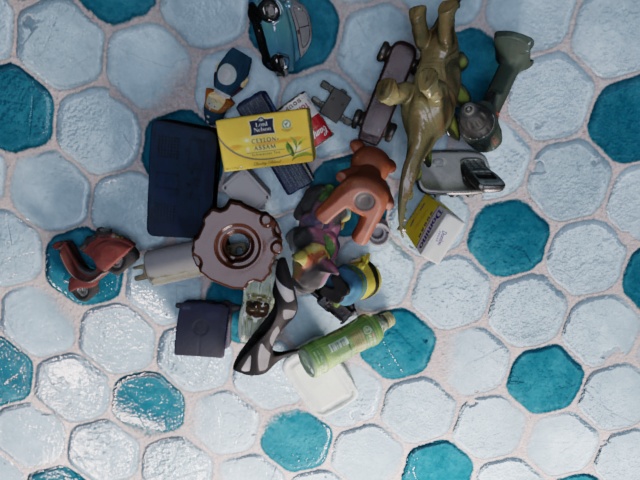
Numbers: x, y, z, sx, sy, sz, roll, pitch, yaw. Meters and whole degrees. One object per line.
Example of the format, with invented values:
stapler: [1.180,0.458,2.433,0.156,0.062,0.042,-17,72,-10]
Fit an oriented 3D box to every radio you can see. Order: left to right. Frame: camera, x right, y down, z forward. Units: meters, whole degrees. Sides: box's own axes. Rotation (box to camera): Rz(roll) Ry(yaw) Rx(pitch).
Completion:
radio: [-0.270,-0.119,1.073,0.131,0.073,0.229,6,106,-3]

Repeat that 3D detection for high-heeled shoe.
high-heeled shoe: [-0.117,0.157,1.080,0.145,0.086,0.248,-8,108,-9]

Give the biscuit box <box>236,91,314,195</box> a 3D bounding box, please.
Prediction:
biscuit box: [-0.086,-0.192,1.059,0.063,0.059,0.202,-28,103,9]

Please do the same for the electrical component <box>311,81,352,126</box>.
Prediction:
electrical component: [0.032,-0.267,1.059,0.094,0.021,0.063,33,101,-7]

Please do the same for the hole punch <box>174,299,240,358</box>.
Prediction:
hole punch: [-0.248,0.189,1.144,0.142,0.092,0.115,3,101,3]

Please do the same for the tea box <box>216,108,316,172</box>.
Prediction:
tea box: [-0.097,-0.185,0.993,0.170,0.068,0.098,-7,105,8]

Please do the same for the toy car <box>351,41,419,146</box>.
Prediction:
toy car: [0.129,-0.282,1.040,0.089,0.053,0.202,21,99,0]

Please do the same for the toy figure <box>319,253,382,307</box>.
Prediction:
toy figure: [0.064,0.088,1.074,0.082,0.180,0.089,-19,92,24]

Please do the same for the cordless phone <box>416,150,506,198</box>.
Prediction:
cordless phone: [0.261,-0.113,1.016,0.147,0.184,0.088,0,109,0]

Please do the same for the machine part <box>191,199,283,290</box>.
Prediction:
machine part: [-0.161,0.010,1.044,0.179,0.056,0.179,-2,99,-10]

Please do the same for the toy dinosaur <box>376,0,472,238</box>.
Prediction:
toy dinosaur: [0.195,-0.243,0.956,0.105,0.198,0.471,17,83,38]

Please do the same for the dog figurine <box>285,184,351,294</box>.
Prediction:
dog figurine: [-0.002,-0.003,1.027,0.108,0.219,0.191,21,104,-9]

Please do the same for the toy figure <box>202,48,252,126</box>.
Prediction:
toy figure: [-0.186,-0.292,1.038,0.064,0.057,0.154,38,106,30]

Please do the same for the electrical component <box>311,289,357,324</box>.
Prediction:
electrical component: [0.020,0.114,1.131,0.048,0.075,0.119,-43,98,11]

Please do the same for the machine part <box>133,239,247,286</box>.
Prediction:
machine part: [-0.270,0.040,1.110,0.243,0.079,0.079,-13,104,4]

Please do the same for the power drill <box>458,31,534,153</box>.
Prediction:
power drill: [0.317,-0.266,0.973,0.086,0.232,0.207,16,84,24]

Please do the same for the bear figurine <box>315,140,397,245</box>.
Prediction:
bear figurine: [0.077,-0.103,1.028,0.120,0.196,0.132,30,118,-12]

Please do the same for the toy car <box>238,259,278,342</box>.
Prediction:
toy car: [-0.130,0.127,1.142,0.074,0.056,0.201,9,104,-2]

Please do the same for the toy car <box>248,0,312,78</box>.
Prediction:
toy car: [-0.066,-0.389,0.990,0.103,0.109,0.161,-22,113,-12]

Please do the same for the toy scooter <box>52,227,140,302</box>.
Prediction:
toy scooter: [-0.473,0.034,1.111,0.184,0.075,0.135,-36,101,13]
